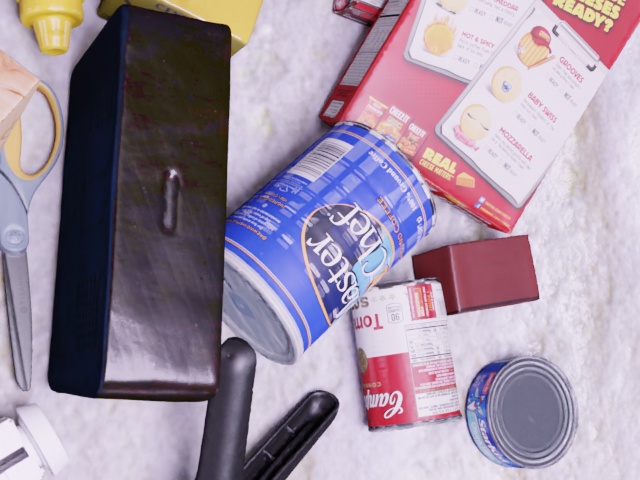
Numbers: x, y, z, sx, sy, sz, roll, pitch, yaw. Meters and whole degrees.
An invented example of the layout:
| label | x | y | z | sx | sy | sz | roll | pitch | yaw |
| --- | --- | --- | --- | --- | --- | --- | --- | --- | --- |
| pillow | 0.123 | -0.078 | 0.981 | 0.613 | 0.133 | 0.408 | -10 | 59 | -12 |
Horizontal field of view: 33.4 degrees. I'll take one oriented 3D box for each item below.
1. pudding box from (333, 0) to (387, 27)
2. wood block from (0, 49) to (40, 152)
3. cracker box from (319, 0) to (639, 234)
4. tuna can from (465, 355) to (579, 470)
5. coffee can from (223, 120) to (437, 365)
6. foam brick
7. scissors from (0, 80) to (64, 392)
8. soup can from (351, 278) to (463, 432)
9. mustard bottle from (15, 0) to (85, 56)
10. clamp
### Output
| label | x | y | z | sx | sy | sz | roll | pitch | yaw |
| --- | --- | --- | --- | --- | --- | --- | --- | --- | --- |
| pudding box | 0.064 | -0.218 | 0.839 | 0.089 | 0.039 | 0.113 | 16 | 77 | -25 |
| wood block | -0.276 | -0.106 | 0.596 | 0.206 | 0.090 | 0.090 | 38 | 51 | -10 |
| cracker box | 0.123 | -0.137 | 0.797 | 0.164 | 0.072 | 0.214 | 31 | 90 | -19 |
| tuna can | 0.155 | 0.133 | 0.822 | 0.086 | 0.034 | 0.086 | 5 | 78 | -26 |
| coffee can | -0.005 | 0.001 | 0.721 | 0.140 | 0.103 | 0.103 | -42 | 100 | -23 |
| foam brick | 0.118 | 0.028 | 0.812 | 0.078 | 0.053 | 0.051 | -7 | 84 | -29 |
| scissors | -0.212 | -0.012 | 0.673 | 0.096 | 0.016 | 0.202 | 13 | 74 | -22 |
| soup can | 0.061 | 0.082 | 0.764 | 0.068 | 0.069 | 0.102 | -4 | 82 | -28 |
| mustard bottle | -0.181 | -0.216 | 0.702 | 0.096 | 0.058 | 0.191 | -2 | 82 | -25 |
| clamp | -0.056 | 0.171 | 0.683 | 0.164 | 0.036 | 0.210 | 29 | 83 | -62 |
